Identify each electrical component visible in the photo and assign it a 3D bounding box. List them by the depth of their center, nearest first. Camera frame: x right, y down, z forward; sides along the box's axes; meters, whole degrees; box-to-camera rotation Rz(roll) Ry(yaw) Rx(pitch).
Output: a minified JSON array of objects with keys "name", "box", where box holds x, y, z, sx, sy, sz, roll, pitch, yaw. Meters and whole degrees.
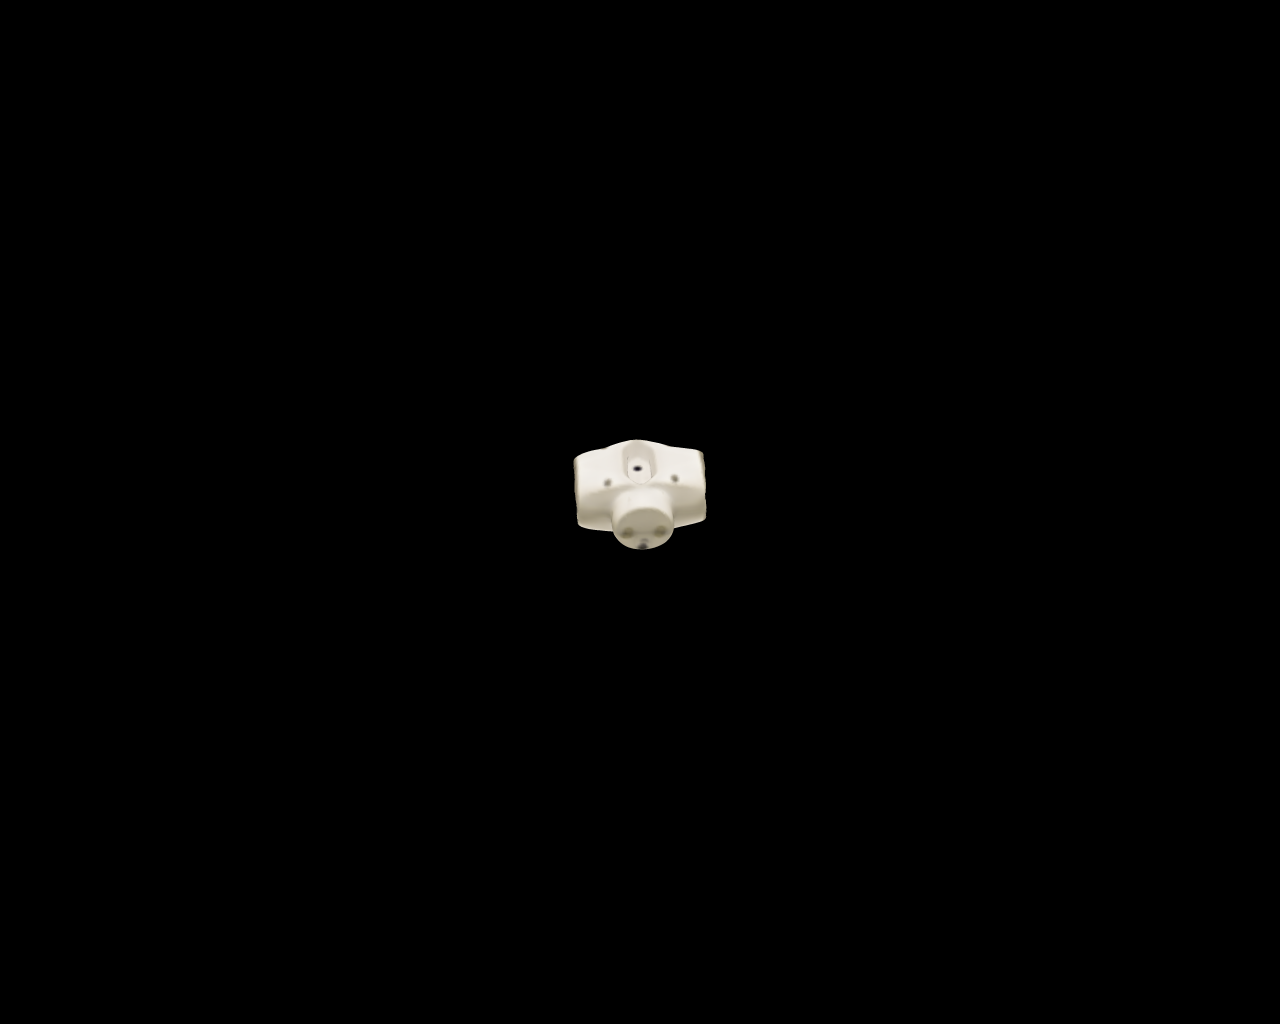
[{"name":"electrical component","box":[0.001,-0.003,0.650,0.077,0.043,0.079,-2,43,-2]}]
